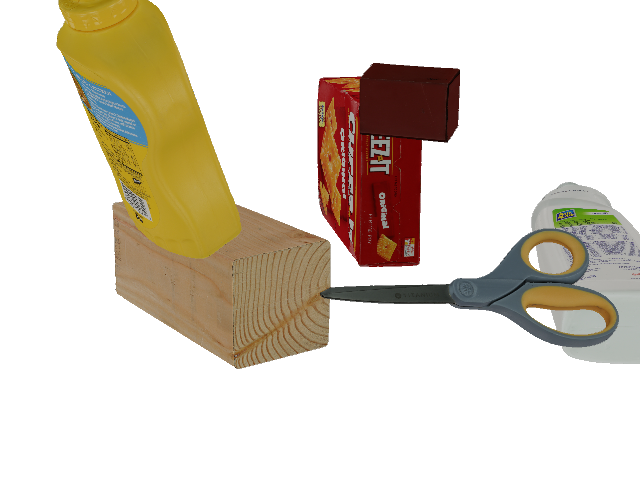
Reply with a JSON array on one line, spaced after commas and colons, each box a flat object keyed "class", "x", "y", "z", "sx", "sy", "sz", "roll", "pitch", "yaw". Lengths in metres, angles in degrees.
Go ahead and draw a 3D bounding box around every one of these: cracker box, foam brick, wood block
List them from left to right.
[{"class": "wood block", "x": -0.088, "y": 0.025, "z": 0.892, "sx": 0.090, "sy": 0.090, "sz": 0.206, "roll": -11, "pitch": 20, "yaw": -34}, {"class": "cracker box", "x": 0.047, "y": -0.080, "z": 1.124, "sx": 0.072, "sy": 0.164, "sz": 0.214, "roll": -3, "pitch": 16, "yaw": -9}, {"class": "foam brick", "x": 0.075, "y": -0.118, "z": 0.906, "sx": 0.078, "sy": 0.051, "sz": 0.053, "roll": 7, "pitch": 25, "yaw": 17}]

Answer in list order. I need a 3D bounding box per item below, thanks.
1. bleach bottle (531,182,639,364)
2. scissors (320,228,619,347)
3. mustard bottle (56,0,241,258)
[{"class": "bleach bottle", "x": 0.240, "y": 0.012, "z": 0.924, "sx": 0.102, "sy": 0.068, "sz": 0.250, "roll": 0, "pitch": 27, "yaw": 5}, {"class": "scissors", "x": 0.103, "y": 0.021, "z": 0.713, "sx": 0.201, "sy": 0.096, "sz": 0.016, "roll": 14, "pitch": -35, "yaw": -6}, {"class": "mustard bottle", "x": -0.106, "y": -0.081, "z": 0.617, "sx": 0.058, "sy": 0.191, "sz": 0.096, "roll": -36, "pitch": 48, "yaw": -19}]
